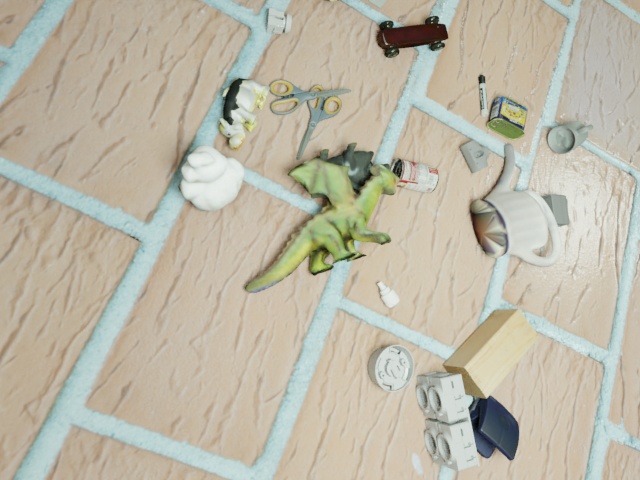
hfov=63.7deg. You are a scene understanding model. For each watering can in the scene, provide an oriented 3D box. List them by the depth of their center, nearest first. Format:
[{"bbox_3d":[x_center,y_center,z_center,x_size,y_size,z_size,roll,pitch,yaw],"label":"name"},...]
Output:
[{"bbox_3d":[0.483,-0.085,1.319,0.225,0.102,0.353,-11,69,-21],"label":"watering can"}]

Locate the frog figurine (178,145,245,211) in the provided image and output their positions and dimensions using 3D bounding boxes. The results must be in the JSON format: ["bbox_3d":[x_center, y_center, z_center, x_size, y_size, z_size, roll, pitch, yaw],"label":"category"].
[{"bbox_3d":[-0.217,-0.128,1.048,0.138,0.158,0.123,-17,87,-22],"label":"frog figurine"}]

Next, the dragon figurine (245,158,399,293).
[{"bbox_3d":[0.003,-0.057,1.126,0.412,0.121,0.244,-18,83,-14],"label":"dragon figurine"}]
